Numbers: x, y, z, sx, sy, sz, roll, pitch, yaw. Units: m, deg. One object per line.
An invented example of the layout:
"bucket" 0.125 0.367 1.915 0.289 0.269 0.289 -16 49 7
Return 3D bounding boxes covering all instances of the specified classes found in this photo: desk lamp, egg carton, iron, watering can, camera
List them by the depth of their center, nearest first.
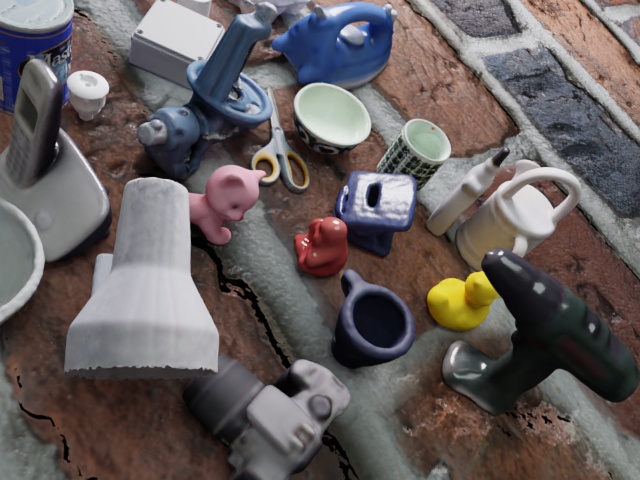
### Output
"desk lamp" -0.165 0.056 0.530 0.118 0.213 0.203 6 56 -22
"camera" -0.057 0.167 0.579 0.137 0.100 0.143 41 50 6
"watering can" 0.289 -0.043 0.831 0.101 0.194 0.172 7 55 -21
"iron" 0.055 -0.343 0.960 0.259 0.141 0.118 -24 70 -36
"egg carton" -0.093 -0.442 1.005 0.151 0.069 0.107 -29 73 -37

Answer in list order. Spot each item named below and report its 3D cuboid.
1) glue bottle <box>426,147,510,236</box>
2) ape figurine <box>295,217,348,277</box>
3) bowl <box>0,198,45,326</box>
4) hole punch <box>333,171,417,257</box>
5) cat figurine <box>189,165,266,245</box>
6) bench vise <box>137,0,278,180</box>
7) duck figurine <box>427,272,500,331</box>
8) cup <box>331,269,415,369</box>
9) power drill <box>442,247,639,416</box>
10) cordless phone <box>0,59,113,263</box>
"glue bottle" 0.220 -0.075 0.833 0.037 0.173 0.078 41 50 5
"ape figurine" 0.007 0.003 0.729 0.076 0.092 0.078 37 50 2
"bowl" -0.355 0.034 0.545 0.168 0.074 0.167 13 53 -17
"hole punch" 0.074 -0.045 0.796 0.101 0.091 0.108 21 51 -11
"cat figurine" -0.129 -0.052 0.685 0.128 0.117 0.067 1 57 -25
"bench vise" -0.122 -0.178 0.709 0.121 0.219 0.207 30 50 -4
"duck figurine" 0.204 0.074 0.779 0.105 0.086 0.077 -2 59 -27
"cup" 0.045 0.102 0.677 0.092 0.095 0.117 -17 66 -33
"power drill" 0.240 0.126 0.680 0.229 0.208 0.076 32 50 -2
"cordless phone" -0.274 -0.077 0.589 0.094 0.185 0.147 -31 74 -37
